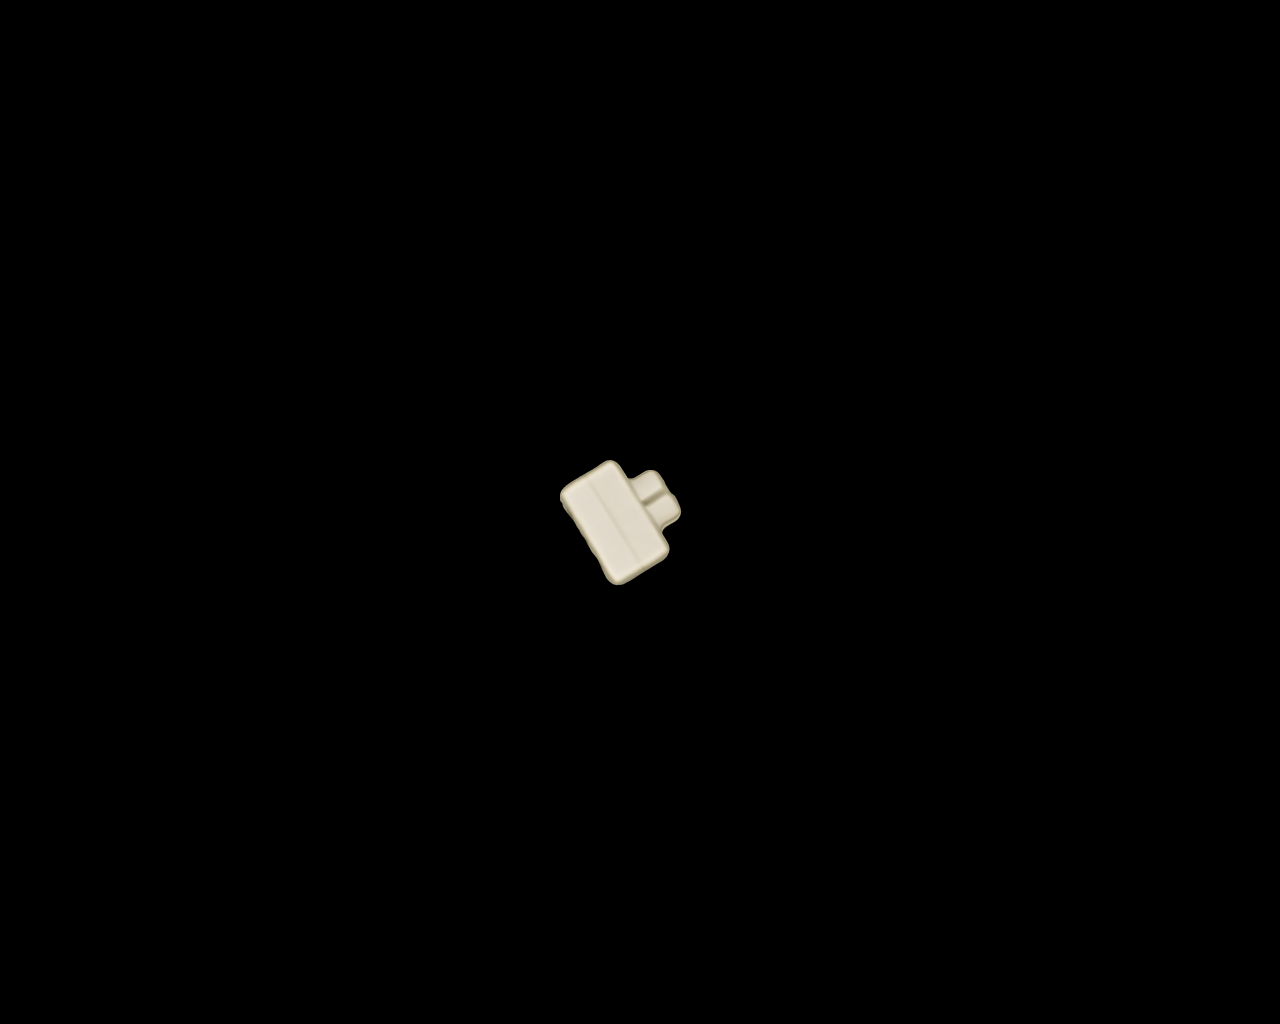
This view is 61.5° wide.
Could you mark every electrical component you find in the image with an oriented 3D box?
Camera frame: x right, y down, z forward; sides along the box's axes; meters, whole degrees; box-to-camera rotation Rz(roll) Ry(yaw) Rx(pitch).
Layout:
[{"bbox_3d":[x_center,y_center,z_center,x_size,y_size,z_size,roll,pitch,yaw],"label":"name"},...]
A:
[{"bbox_3d":[0.001,-0.003,0.650,0.077,0.065,0.047,-32,-4,-2],"label":"electrical component"}]
